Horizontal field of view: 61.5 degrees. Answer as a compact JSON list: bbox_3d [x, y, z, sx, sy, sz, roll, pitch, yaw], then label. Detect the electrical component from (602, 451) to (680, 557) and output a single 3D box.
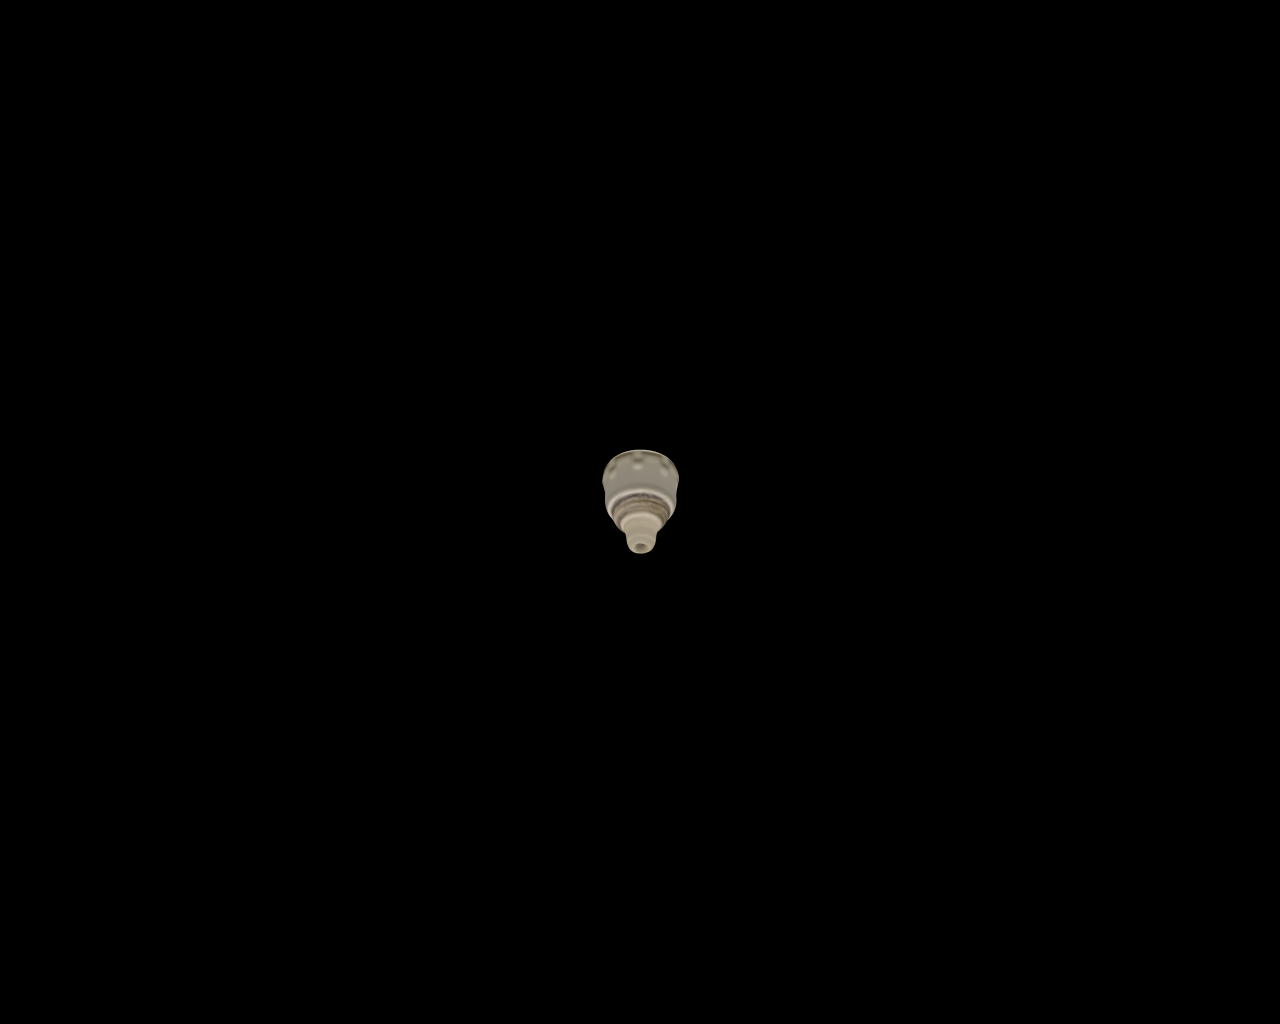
[{"bbox_3d":[0.001,-0.003,0.650,0.048,0.062,0.048,0,-37,0],"label":"electrical component"}]
